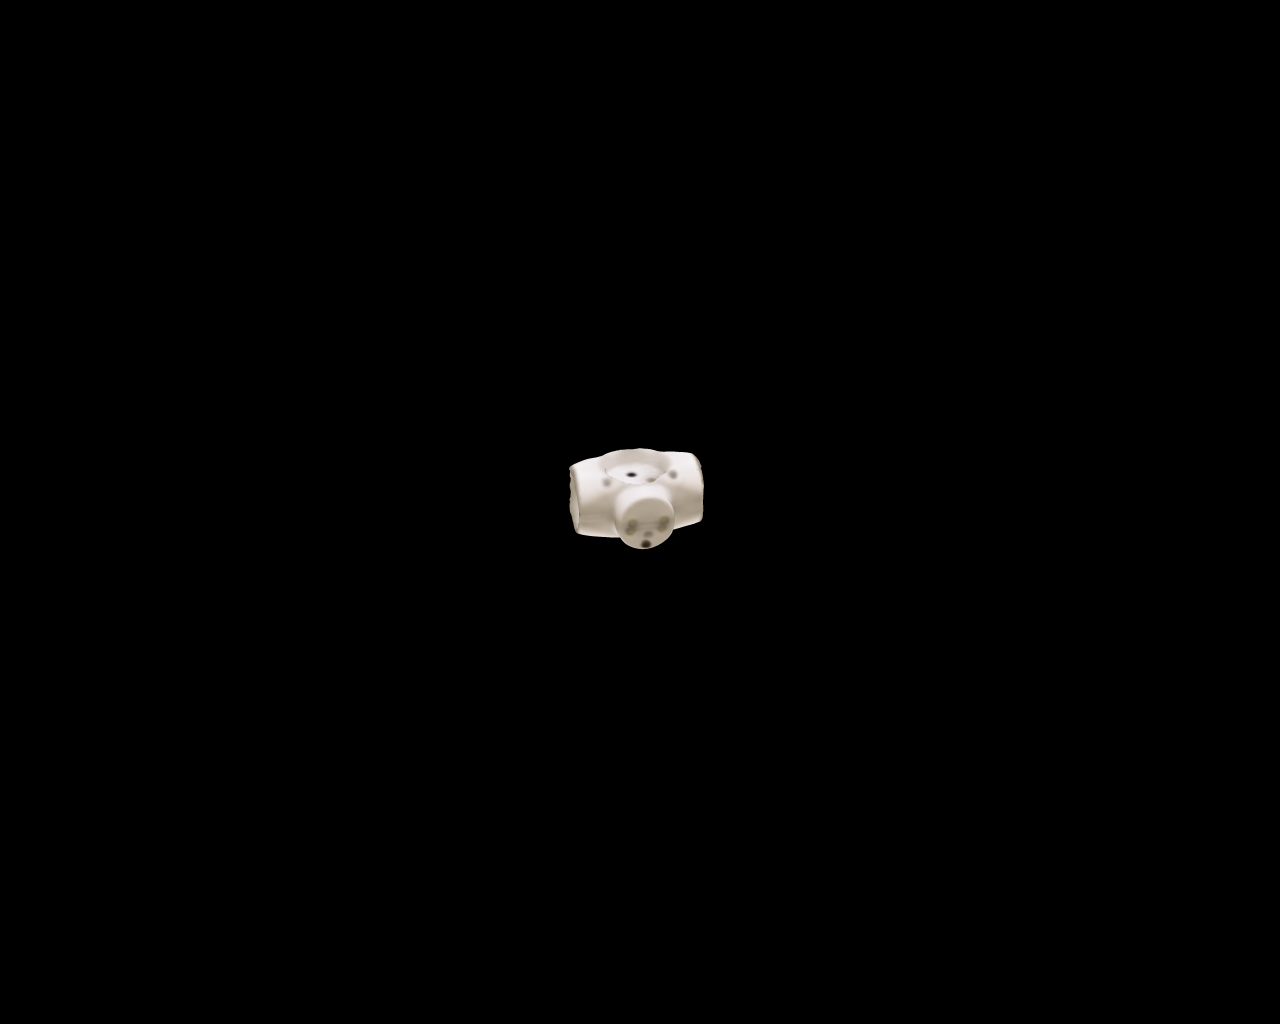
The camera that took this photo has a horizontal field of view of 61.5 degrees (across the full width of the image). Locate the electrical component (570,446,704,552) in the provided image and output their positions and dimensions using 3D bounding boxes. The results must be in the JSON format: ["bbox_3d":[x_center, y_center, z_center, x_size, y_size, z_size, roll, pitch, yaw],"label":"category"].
[{"bbox_3d":[0.001,-0.003,0.650,0.077,0.044,0.079,-6,32,-9],"label":"electrical component"}]
